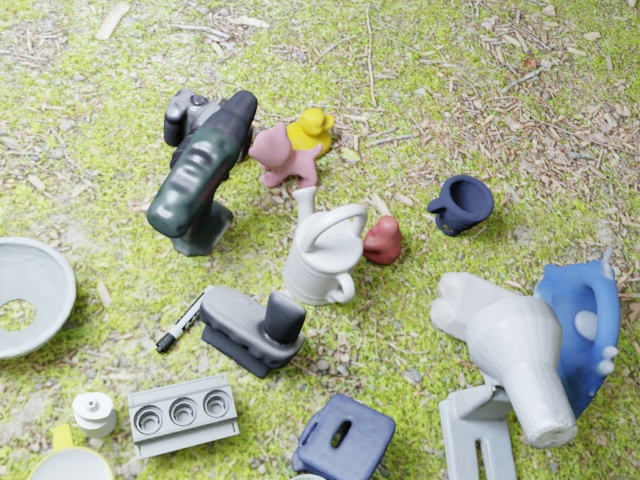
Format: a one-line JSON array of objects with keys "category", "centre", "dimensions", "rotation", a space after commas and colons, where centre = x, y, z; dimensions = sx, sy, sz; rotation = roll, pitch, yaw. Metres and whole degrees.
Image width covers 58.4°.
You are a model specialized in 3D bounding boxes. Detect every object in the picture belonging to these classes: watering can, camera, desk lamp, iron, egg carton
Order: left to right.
[{"category": "camera", "centre": [-0.196, -0.165, 0.922], "dimensions": [0.143, 0.101, 0.137], "rotation": [26, 56, 2]}, {"category": "watering can", "centre": [0.006, 0.004, 0.816], "dimensions": [0.172, 0.194, 0.101], "rotation": [43, 59, 13]}, {"category": "egg carton", "centre": [0.246, 0.116, 0.886], "dimensions": [0.150, 0.069, 0.107], "rotation": [23, 56, 0]}, {"category": "desk lamp", "centre": [0.245, 0.204, 0.746], "dimensions": [0.118, 0.213, 0.203], "rotation": [5, 58, -12]}, {"category": "iron", "centre": [0.410, 0.139, 0.873], "dimensions": [0.118, 0.141, 0.258], "rotation": [15, 57, -5]}]

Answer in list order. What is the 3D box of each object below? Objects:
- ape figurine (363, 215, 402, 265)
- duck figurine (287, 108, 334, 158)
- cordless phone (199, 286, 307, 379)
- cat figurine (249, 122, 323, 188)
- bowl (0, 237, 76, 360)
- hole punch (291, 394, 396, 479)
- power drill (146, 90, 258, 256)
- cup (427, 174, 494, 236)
[{"category": "ape figurine", "centre": [0.101, -0.007, 0.910], "dimensions": [0.078, 0.092, 0.076], "rotation": [-20, 66, -24]}, {"category": "duck figurine", "centre": [-0.023, -0.191, 0.993], "dimensions": [0.105, 0.086, 0.077], "rotation": [-12, 63, -21]}, {"category": "cordless phone", "centre": [-0.083, 0.092, 0.744], "dimensions": [0.147, 0.185, 0.094], "rotation": [29, 56, 4]}, {"category": "cat figurine", "centre": [-0.057, -0.141, 0.934], "dimensions": [0.128, 0.117, 0.067], "rotation": [0, 59, -15]}, {"category": "bowl", "centre": [-0.396, 0.083, 0.732], "dimensions": [0.167, 0.074, 0.167], "rotation": [7, 58, -11]}, {"category": "hole punch", "centre": [0.029, 0.258, 0.728], "dimensions": [0.101, 0.091, 0.109], "rotation": [33, 57, 7]}, {"category": "power drill", "centre": [-0.162, -0.077, 0.813], "dimensions": [0.075, 0.208, 0.230], "rotation": [26, 56, 2]}, {"category": "cup", "centre": [0.221, -0.046, 0.964], "dimensions": [0.118, 0.095, 0.091], "rotation": [-12, 63, -21]}]
